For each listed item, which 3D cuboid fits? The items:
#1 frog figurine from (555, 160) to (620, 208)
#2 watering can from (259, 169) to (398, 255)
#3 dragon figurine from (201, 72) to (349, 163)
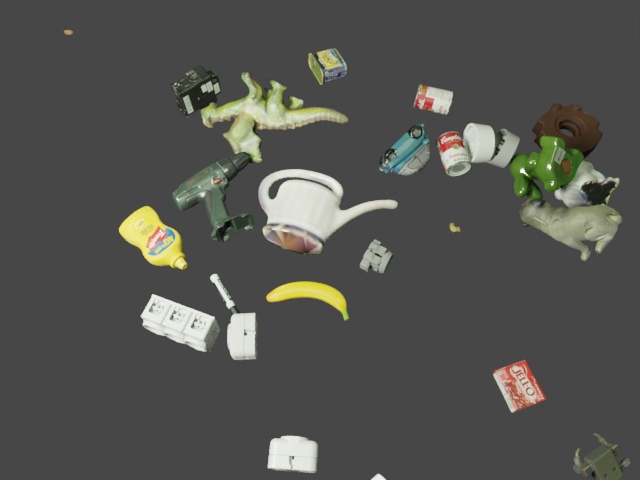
[{"bbox_3d":[0.669,-0.144,1.336,0.137,0.120,0.162,-24,28,-4],"label":"frog figurine"},{"bbox_3d":[0.004,-0.064,1.265,0.348,0.102,0.229,16,63,8],"label":"watering can"},{"bbox_3d":[-0.150,-0.317,1.429,0.412,0.121,0.245,24,80,14],"label":"dragon figurine"}]
